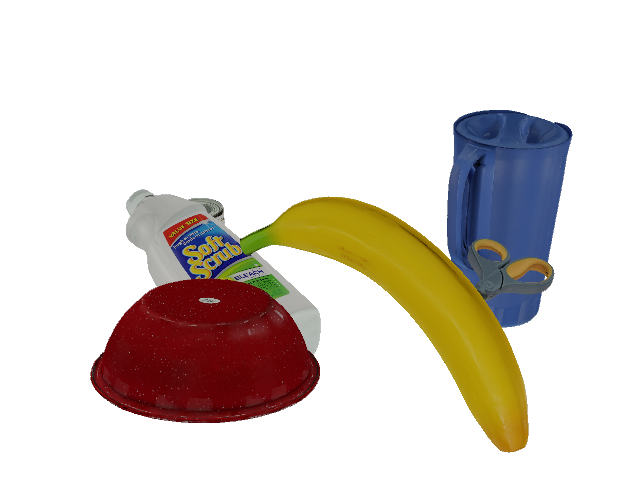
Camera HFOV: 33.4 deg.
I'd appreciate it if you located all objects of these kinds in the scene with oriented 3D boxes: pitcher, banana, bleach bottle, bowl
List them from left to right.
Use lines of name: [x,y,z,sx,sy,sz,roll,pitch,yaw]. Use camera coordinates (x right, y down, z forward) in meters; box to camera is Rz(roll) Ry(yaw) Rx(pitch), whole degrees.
bleach bottle: [-0.110,0.028,0.959,0.102,0.068,0.251,-22,43,-30]
bowl: [-0.079,0.067,0.746,0.162,0.055,0.162,2,17,-1]
banana: [0.048,0.032,0.594,0.198,0.070,0.037,38,25,16]
pitcher: [0.208,-0.021,1.251,0.149,0.243,0.145,-1,25,-5]

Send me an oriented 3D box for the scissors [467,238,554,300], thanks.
scissors: [0.148,0.036,1.025,0.201,0.016,0.096,-11,38,-42]

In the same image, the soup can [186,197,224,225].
soup can: [-0.152,0.006,1.329,0.068,0.102,0.068,-1,25,0]
